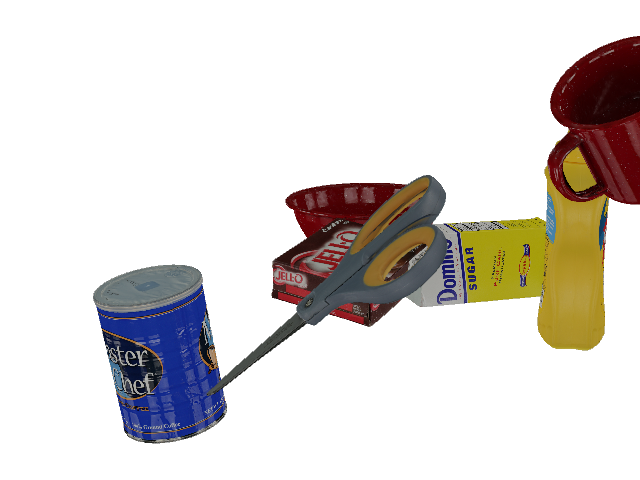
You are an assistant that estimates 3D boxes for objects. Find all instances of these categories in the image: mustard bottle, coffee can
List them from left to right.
[{"bbox_3d":[-0.151,0.106,1.015,0.103,0.140,0.103,-8,18,2],"label":"coffee can"},{"bbox_3d":[0.219,-0.010,0.914,0.058,0.192,0.096,3,18,13],"label":"mustard bottle"}]

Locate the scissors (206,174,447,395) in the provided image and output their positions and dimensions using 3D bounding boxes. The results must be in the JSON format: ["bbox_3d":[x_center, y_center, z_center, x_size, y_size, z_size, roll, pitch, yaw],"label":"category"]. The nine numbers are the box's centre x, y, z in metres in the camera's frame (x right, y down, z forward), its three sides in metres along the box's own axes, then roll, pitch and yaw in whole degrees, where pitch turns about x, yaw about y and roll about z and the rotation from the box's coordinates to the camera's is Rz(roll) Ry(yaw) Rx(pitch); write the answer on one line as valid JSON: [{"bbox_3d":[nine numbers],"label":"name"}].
[{"bbox_3d":[0.006,0.043,0.640,0.016,0.202,0.096,40,7,-24],"label":"scissors"}]

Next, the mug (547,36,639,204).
[{"bbox_3d":[0.206,-0.071,0.728,0.117,0.081,0.093,-40,34,-6],"label":"mug"}]

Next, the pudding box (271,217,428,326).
[{"bbox_3d":[0.026,0.023,0.864,0.090,0.039,0.113,16,24,24],"label":"pudding box"}]

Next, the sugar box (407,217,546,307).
[{"bbox_3d":[0.191,0.025,1.274,0.176,0.093,0.048,-5,20,-24],"label":"sugar box"}]

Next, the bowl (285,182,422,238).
[{"bbox_3d":[0.046,-0.017,1.077,0.162,0.055,0.162,-2,14,0],"label":"bowl"}]
